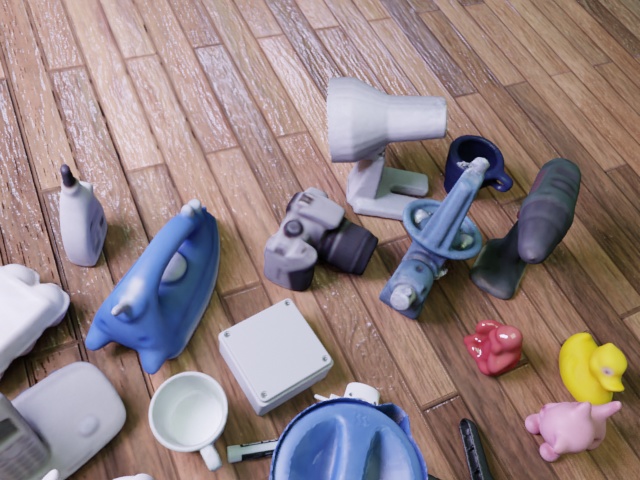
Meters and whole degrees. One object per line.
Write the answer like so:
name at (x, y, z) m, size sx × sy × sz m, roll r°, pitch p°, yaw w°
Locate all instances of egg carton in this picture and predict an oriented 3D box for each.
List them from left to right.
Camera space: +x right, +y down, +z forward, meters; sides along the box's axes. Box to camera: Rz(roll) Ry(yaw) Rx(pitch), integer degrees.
egg carton at (-0.386, 0.100, 0.689) m, size 0.107 × 0.069 × 0.150 m, roll 30°, pitch 57°, yaw 9°

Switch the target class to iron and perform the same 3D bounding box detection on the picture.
iron at (-0.193, 0.029, 0.732) m, size 0.118 × 0.141 × 0.258 m, roll 21°, pitch 56°, yaw 3°

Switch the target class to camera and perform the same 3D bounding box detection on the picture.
camera at (0.007, 0.003, 0.815) m, size 0.136 × 0.101 × 0.143 m, roll 25°, pitch 56°, yaw 6°

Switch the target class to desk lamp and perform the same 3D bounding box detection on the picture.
desk lamp at (0.094, -0.138, 0.857) m, size 0.203 × 0.213 × 0.118 m, roll 8°, pitch 56°, yaw -6°

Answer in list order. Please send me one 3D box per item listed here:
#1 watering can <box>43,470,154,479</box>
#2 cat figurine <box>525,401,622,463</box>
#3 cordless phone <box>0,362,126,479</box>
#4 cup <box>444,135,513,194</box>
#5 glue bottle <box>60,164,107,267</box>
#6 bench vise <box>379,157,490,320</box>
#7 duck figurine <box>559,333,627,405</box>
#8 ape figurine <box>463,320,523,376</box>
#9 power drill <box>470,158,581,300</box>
watering can at (-0.189, 0.277, 0.539) m, size 0.173 × 0.194 × 0.101 m, roll 7°, pitch 56°, yaw -7°
cat figurine at (0.322, 0.231, 0.720) m, size 0.128 × 0.118 × 0.067 m, roll -12°, pitch 60°, yaw -19°
cordless phone at (-0.286, 0.180, 0.587) m, size 0.094 × 0.185 × 0.148 m, roll 40°, pitch 59°, yaw 15°
cup at (0.252, -0.102, 0.938) m, size 0.117 × 0.095 × 0.092 m, roll 40°, pitch 59°, yaw 15°
glue bottle at (-0.308, -0.039, 0.733) m, size 0.037 × 0.173 × 0.078 m, roll 9°, pitch 56°, yaw -5°
bench vise at (0.169, 0.003, 0.776) m, size 0.121 × 0.220 × 0.207 m, roll 15°, pitch 56°, yaw -1°
duck figurine at (0.384, 0.172, 0.791) m, size 0.077 × 0.086 × 0.104 m, roll 1°, pitch 57°, yaw -11°
ape figurine at (0.244, 0.142, 0.778) m, size 0.076 × 0.092 × 0.078 m, roll 21°, pitch 56°, yaw 3°
power drill at (0.294, -0.005, 0.814) m, size 0.075 × 0.208 × 0.230 m, roll 30°, pitch 57°, yaw 9°
